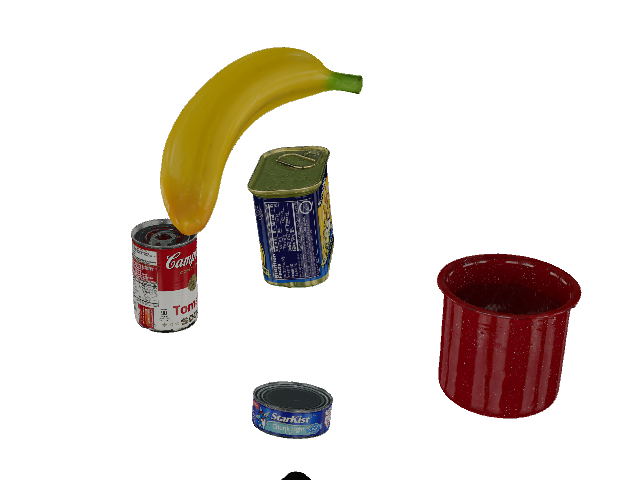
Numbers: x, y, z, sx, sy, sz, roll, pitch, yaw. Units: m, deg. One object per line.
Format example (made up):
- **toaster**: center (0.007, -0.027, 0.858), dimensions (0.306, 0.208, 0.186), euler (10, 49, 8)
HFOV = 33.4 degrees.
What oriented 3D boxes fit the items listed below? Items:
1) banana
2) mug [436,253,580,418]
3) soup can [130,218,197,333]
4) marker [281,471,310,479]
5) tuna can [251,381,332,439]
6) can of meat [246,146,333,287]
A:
- **banana**: center (-0.047, -0.073, 0.643), dimensions (0.070, 0.037, 0.197), euler (23, 44, 21)
- **mug**: center (0.121, 0.059, 0.722), dimensions (0.093, 0.081, 0.117), euler (0, 24, -2)
- **soup can**: center (-0.163, 0.037, 1.118), dimensions (0.068, 0.102, 0.068), euler (2, 25, -1)
- **marker**: center (-0.040, 0.143, 0.519), dimensions (0.020, 0.020, 0.120), euler (0, 14, 33)
- **tuna can**: center (-0.031, 0.181, 1.143), dimensions (0.086, 0.034, 0.086), euler (5, 12, -1)
- **can of meat**: center (-0.020, -0.020, 0.854), dimensions (0.057, 0.084, 0.102), euler (-3, 23, 8)
